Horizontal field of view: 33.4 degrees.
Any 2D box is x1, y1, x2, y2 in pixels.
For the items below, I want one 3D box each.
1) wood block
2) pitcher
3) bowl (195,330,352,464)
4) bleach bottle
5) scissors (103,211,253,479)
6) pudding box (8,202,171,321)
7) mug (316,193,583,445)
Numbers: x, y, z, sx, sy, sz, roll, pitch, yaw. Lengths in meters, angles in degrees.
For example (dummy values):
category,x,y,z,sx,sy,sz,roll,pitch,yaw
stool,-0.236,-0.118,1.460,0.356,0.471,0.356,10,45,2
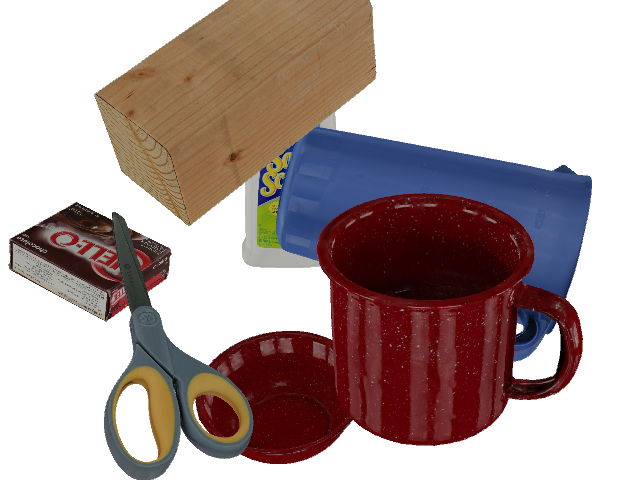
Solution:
category,x,y,z,sx,sy,sz,roll,pitch,yaw
wood block,-0.060,-0.120,0.836,0.090,0.205,0.091,37,-25,28
pitcher,0.089,-0.007,0.872,0.243,0.145,0.149,14,16,7
bowl,-0.035,0.160,1.020,0.162,0.055,0.162,-4,37,3
bleach bottle,-0.035,-0.096,1.079,0.102,0.251,0.068,0,27,4
scissors,-0.090,0.061,0.664,0.096,0.202,0.016,10,-46,-14
pudding box,-0.204,0.017,0.946,0.114,0.039,0.089,23,32,20
mug,0.057,0.038,0.472,0.117,0.081,0.093,10,33,20
